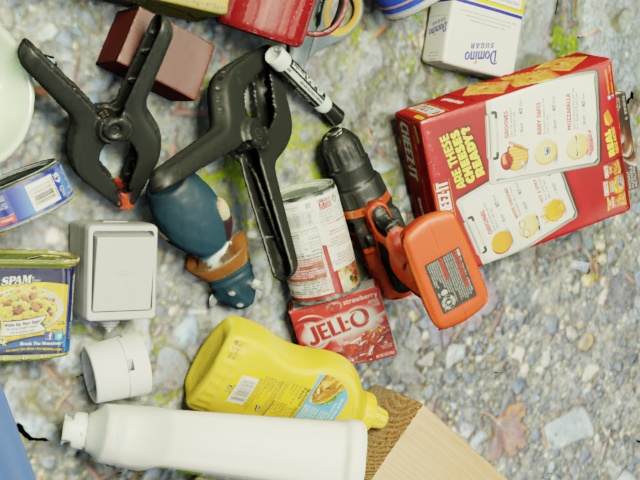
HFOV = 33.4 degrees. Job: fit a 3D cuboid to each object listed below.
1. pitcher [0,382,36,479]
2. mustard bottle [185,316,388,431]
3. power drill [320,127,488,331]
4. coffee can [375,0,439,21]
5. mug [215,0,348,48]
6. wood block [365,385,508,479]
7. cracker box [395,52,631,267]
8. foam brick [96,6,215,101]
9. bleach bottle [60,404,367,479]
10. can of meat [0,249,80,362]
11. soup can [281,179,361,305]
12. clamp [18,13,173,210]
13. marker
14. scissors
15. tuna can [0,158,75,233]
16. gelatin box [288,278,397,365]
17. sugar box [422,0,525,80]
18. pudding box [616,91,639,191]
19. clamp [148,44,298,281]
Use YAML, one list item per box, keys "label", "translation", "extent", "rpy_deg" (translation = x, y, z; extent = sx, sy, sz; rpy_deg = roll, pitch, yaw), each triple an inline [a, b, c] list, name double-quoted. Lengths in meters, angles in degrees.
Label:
- label: "pitcher"
  translation: [-0.288, 0.182, 0.794]
  extent: [0.145, 0.149, 0.243]
  rpy_deg: [-8, 110, 6]
- label: "mustard bottle"
  translation: [-0.020, 0.139, 0.981]
  extent: [0.191, 0.058, 0.096]
  rpy_deg: [22, 117, -23]
- label: "power drill"
  translation: [0.071, -0.009, 0.966]
  extent: [0.057, 0.188, 0.184]
  rpy_deg: [-30, 112, -9]
- label: "coffee can"
  translation: [0.066, -0.289, 0.979]
  extent: [0.102, 0.103, 0.140]
  rpy_deg: [-45, 114, -18]
- label: "mug"
  translation: [-0.032, -0.215, 0.935]
  extent: [0.117, 0.093, 0.081]
  rpy_deg: [14, 99, -19]
- label: "wood block"
  translation: [0.117, 0.246, 1.075]
  extent: [0.206, 0.090, 0.090]
  rpy_deg: [43, 74, -27]
- label: "cracker box"
  translation: [0.195, -0.079, 1.067]
  extent: [0.213, 0.072, 0.164]
  rpy_deg: [-19, 111, -14]
- label: "foam brick"
  translation: [-0.139, -0.157, 0.908]
  extent: [0.078, 0.051, 0.053]
  rpy_deg: [25, 82, -29]
- label: "bleach bottle"
  translation: [-0.093, 0.176, 0.912]
  extent: [0.250, 0.103, 0.068]
  rpy_deg: [9, 72, -11]
- label: "can of meat"
  translation: [-0.250, 0.052, 0.865]
  extent: [0.101, 0.058, 0.084]
  rpy_deg: [2, 97, -29]
- label: "soup can"
  translation: [-0.007, 0.001, 0.990]
  extent: [0.068, 0.069, 0.102]
  rpy_deg: [-21, 105, -26]
- label: "clamp"
  translation: [-0.181, -0.100, 0.865]
  extent: [0.120, 0.039, 0.171]
  rpy_deg: [-3, 122, -16]
- label: "marker"
  translation: [-0.011, -0.139, 0.977]
  extent: [0.121, 0.020, 0.020]
  rpy_deg: [39, 75, -51]
- label: "scissors"
  translation: [-0.007, -0.165, 1.002]
  extent: [0.096, 0.016, 0.202]
  rpy_deg: [3, 94, -30]
- label: "tuna can"
  translation: [-0.240, -0.034, 0.844]
  extent: [0.086, 0.086, 0.034]
  rpy_deg: [-28, 107, -24]
- label: "gelatin box"
  translation: [0.022, 0.084, 1.015]
  extent: [0.089, 0.030, 0.073]
  rpy_deg: [-16, 108, 4]
- label: "sugar box"
  translation: [0.161, -0.255, 1.071]
  extent: [0.093, 0.048, 0.176]
  rpy_deg: [8, 95, -31]
- label: "pudding box"
  translation: [0.298, -0.098, 1.168]
  extent: [0.089, 0.039, 0.113]
  rpy_deg: [-20, 104, -25]
- label: "clamp"
  translation: [-0.060, -0.077, 0.922]
  extent: [0.164, 0.036, 0.210]
  rpy_deg: [43, 45, -34]
